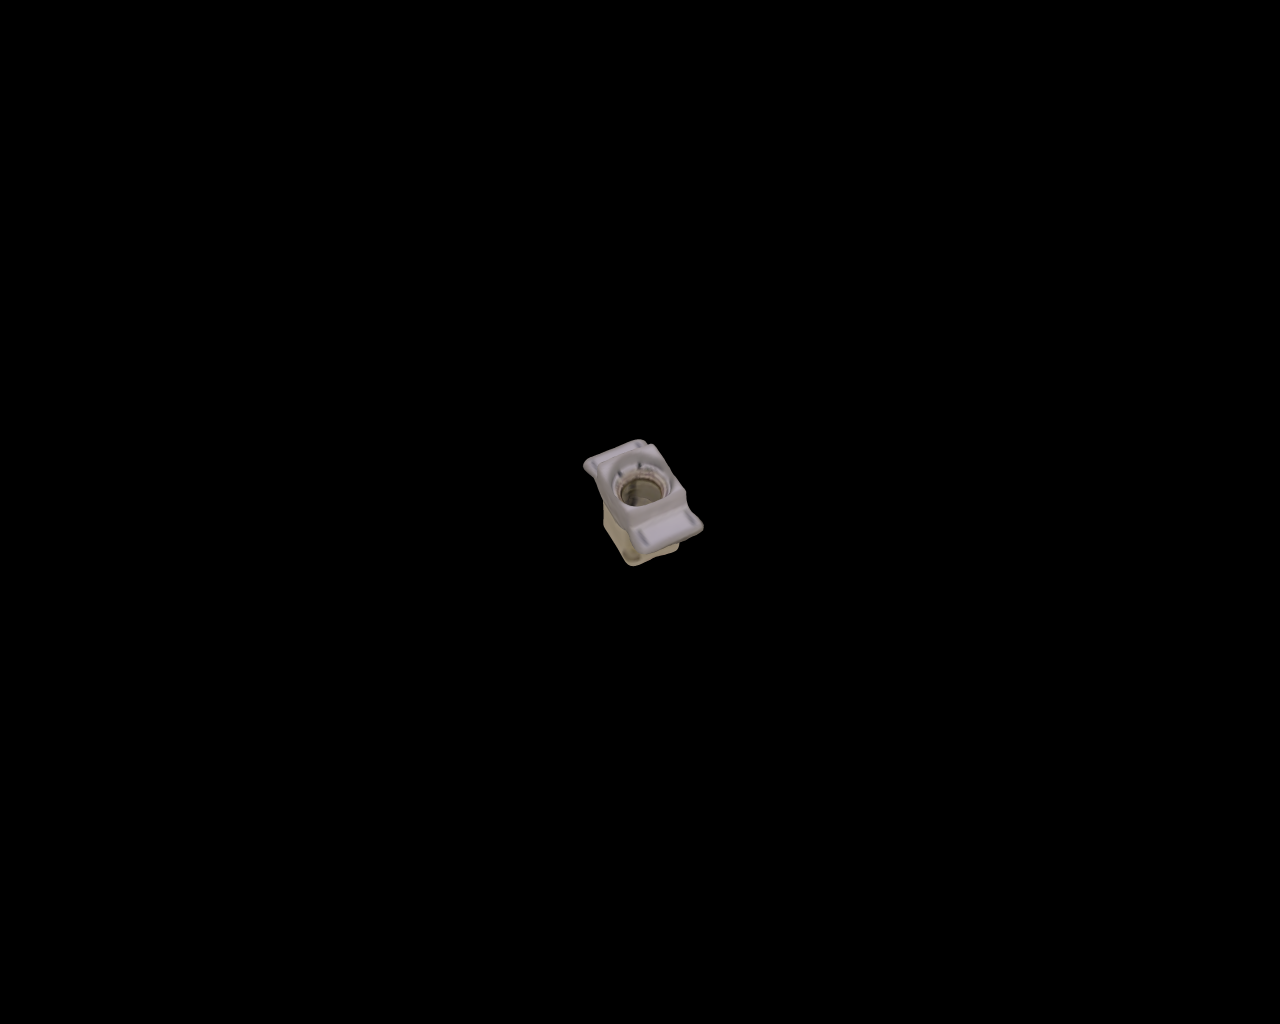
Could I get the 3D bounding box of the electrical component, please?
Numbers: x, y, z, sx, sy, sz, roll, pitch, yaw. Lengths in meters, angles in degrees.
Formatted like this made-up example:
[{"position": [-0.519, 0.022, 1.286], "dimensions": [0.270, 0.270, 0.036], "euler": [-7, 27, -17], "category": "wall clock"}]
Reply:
[{"position": [0.001, -0.003, 0.650], "dimensions": [0.042, 0.081, 0.063], "euler": [-21, -36, -16], "category": "electrical component"}]
